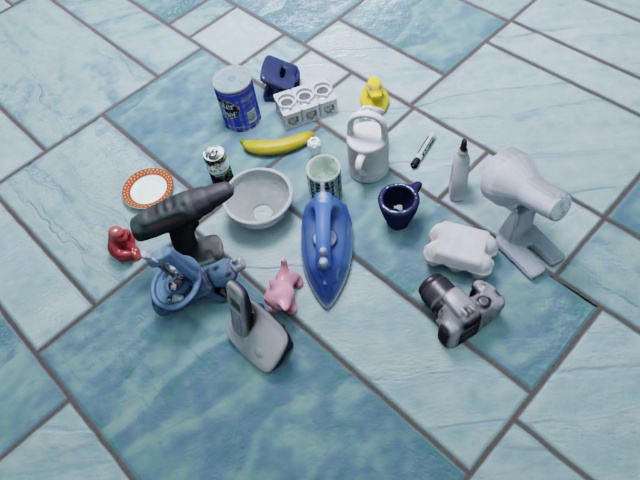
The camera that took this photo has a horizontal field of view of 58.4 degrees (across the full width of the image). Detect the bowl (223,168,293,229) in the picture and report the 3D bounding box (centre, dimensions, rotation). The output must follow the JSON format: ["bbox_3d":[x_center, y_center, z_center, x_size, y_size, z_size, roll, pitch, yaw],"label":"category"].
[{"bbox_3d":[-0.140,-0.085,1.341,0.167,0.075,0.167,-3,56,4],"label":"bowl"}]

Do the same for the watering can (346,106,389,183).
[{"bbox_3d":[0.111,-0.237,1.344,0.101,0.194,0.172,-7,56,2],"label":"watering can"}]

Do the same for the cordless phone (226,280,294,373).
[{"bbox_3d":[-0.127,0.163,1.110,0.147,0.185,0.094,36,67,25],"label":"cordless phone"}]

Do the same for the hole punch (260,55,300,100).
[{"bbox_3d":[-0.107,-0.446,1.566,0.101,0.091,0.108,3,57,8],"label":"hole punch"}]

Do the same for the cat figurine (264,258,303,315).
[{"bbox_3d":[-0.079,0.100,1.187,0.067,0.118,0.128,3,57,8],"label":"cat figurine"}]

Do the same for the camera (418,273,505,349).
[{"bbox_3d":[0.275,0.120,1.148,0.143,0.101,0.136,-31,59,-14],"label":"camera"}]

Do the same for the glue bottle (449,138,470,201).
[{"bbox_3d":[0.316,-0.167,1.290,0.037,0.173,0.078,1,57,7],"label":"glue bottle"}]

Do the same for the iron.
[{"bbox_3d":[0.011,0.004,1.227,0.118,0.141,0.258,-3,56,4],"label":"iron"}]

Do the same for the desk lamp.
[{"bbox_3d":[0.428,-0.062,1.185,0.118,0.214,0.202,-30,59,-14],"label":"desk lamp"}]

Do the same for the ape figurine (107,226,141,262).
[{"bbox_3d":[-0.453,0.003,1.304,0.076,0.092,0.078,6,57,10],"label":"ape figurine"}]

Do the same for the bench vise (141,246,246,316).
[{"bbox_3d":[-0.268,0.058,1.172,0.208,0.220,0.121,-33,59,-15],"label":"bench vise"}]

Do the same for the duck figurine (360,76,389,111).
[{"bbox_3d":[0.143,-0.393,1.509,0.077,0.086,0.104,-8,56,0],"label":"duck figurine"}]

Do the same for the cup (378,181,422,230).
[{"bbox_3d":[0.185,-0.075,1.290,0.118,0.095,0.091,-40,62,-19],"label":"cup"}]

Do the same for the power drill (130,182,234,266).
[{"bbox_3d":[-0.278,-0.029,1.238,0.229,0.209,0.075,-17,57,-5],"label":"power drill"}]

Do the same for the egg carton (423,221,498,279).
[{"bbox_3d":[0.302,0.022,1.230,0.150,0.069,0.107,15,59,15],"label":"egg carton"}]
